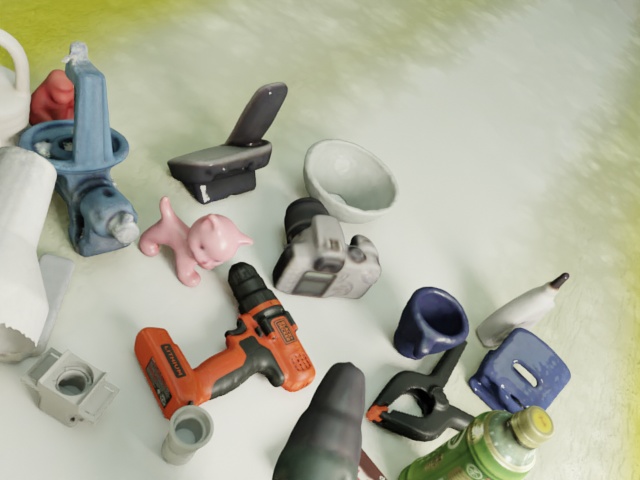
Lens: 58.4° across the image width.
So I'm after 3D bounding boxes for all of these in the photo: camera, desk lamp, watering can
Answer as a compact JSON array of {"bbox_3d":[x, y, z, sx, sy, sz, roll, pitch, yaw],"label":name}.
[{"bbox_3d":[0.008,0.003,0.817,0.143,0.100,0.136,8,49,-25],"label":"camera"},{"bbox_3d":[-0.300,0.031,0.529,0.118,0.213,0.203,16,46,-17],"label":"desk lamp"},{"bbox_3d":[-0.386,-0.157,0.660,0.101,0.194,0.172,-22,65,-41],"label":"watering can"}]

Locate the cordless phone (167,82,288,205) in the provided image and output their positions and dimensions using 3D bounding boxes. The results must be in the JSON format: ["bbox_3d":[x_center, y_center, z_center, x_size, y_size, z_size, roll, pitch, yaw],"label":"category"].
[{"bbox_3d":[-0.126,-0.150,0.814,0.094,0.185,0.148,46,45,14],"label":"cordless phone"}]

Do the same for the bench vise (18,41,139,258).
[{"bbox_3d":[-0.257,-0.101,0.668,0.207,0.219,0.122,40,43,7],"label":"bench vise"}]

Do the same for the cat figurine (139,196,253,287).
[{"bbox_3d":[-0.154,-0.006,0.718,0.128,0.117,0.067,35,43,3],"label":"cat figurine"}]

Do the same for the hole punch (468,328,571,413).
[{"bbox_3d":[0.285,0.197,0.813,0.108,0.091,0.101,43,44,11],"label":"hole punch"}]

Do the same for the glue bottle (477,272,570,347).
[{"bbox_3d":[0.311,0.101,0.855,0.078,0.173,0.037,0,52,-30],"label":"glue bottle"}]

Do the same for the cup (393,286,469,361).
[{"bbox_3d":[0.139,0.132,0.782,0.091,0.095,0.118,35,43,2],"label":"cup"}]

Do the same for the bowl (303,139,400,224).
[{"bbox_3d":[0.040,-0.083,0.933,0.168,0.074,0.167,16,46,-17],"label":"bowl"}]

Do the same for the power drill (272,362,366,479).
[{"bbox_3d":[-0.034,0.241,0.500,0.076,0.208,0.229,25,43,-8],"label":"power drill"}]

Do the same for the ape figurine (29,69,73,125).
[{"bbox_3d":[-0.359,-0.190,0.781,0.076,0.092,0.078,47,45,15],"label":"ape figurine"}]
